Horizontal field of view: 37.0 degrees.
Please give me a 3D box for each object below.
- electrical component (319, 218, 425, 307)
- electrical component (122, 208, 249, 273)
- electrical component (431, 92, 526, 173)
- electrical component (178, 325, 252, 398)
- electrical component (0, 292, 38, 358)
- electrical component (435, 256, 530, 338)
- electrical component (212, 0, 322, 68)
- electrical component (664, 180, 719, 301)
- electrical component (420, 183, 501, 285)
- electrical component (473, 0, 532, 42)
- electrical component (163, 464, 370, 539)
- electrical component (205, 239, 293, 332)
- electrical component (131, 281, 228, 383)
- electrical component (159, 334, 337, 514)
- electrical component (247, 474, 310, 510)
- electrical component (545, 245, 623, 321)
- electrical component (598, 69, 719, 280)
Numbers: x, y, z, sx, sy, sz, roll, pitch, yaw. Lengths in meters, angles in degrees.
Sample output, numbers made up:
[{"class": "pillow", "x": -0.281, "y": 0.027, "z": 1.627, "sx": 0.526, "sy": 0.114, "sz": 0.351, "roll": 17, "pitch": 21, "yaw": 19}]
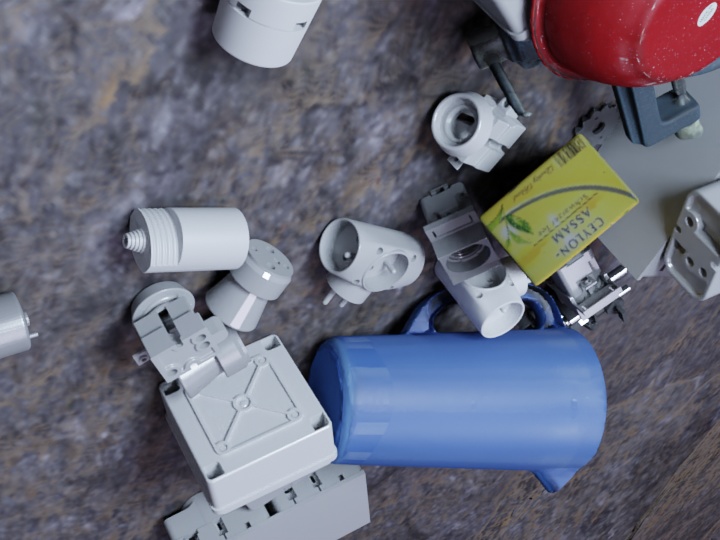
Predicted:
[{"class": "electrical component", "x": 0.000, "y": 0.000, "z": 0.847, "sx": 0.077, "sy": 0.044, "sz": 0.079, "roll": 11, "pitch": 125, "yaw": -46}, {"class": "electrical component", "x": -0.120, "y": -0.020, "z": 0.723, "sx": 0.081, "sy": 0.043, "sz": 0.043, "roll": -3, "pitch": 134, "yaw": -37}, {"class": "electrical component", "x": 0.084, "y": -0.104, "z": 0.794, "sx": 0.066, "sy": 0.048, "sz": 0.055, "roll": -50, "pitch": 150, "yaw": 21}, {"class": "electrical component", "x": -0.117, "y": 0.066, "z": 0.827, "sx": 0.055, "sy": 0.045, "sz": 0.045, "roll": -29, "pitch": 145, "yaw": -10}, {"class": "electrical component", "x": -0.249, "y": 0.042, "z": 0.692, "sx": 0.078, "sy": 0.040, "sz": 0.040, "roll": -18, "pitch": 142, "yaw": -23}, {"class": "electrical component", "x": 0.118, "y": 0.011, "z": 0.929, "sx": 0.079, "sy": 0.077, "sz": 0.044, "roll": -19, "pitch": 142, "yaw": -22}, {"class": "electrical component", "x": -0.054, "y": -0.149, "z": 0.617, "sx": 0.055, "sy": 0.055, "sz": 0.047, "roll": -5, "pitch": 140, "yaw": -36}, {"class": "electrical component", "x": 0.292, "y": -0.028, "z": 0.861, "sx": 0.059, "sy": 0.053, "sz": 0.095, "roll": -21, "pitch": 143, "yaw": -20}, {"class": "electrical component", "x": 0.078, "y": -0.031, "z": 0.857, "sx": 0.042, "sy": 0.063, "sz": 0.081, "roll": -24, "pitch": 146, "yaw": 8}, {"class": "electrical component", "x": 0.098, "y": -0.207, "z": 0.627, "sx": 0.109, "sy": 0.108, "sz": 0.056, "roll": -40, "pitch": 142, "yaw": 8}, {"class": "electrical component", "x": -0.088, "y": 0.241, "z": 1.045, "sx": 0.186, "sy": 0.060, "sz": 0.105, "roll": -24, "pitch": 144, "yaw": -15}, {"class": "electrical component", "x": -0.081, "y": 0.011, "z": 0.792, "sx": 0.045, "sy": 0.045, "sz": 0.055, "roll": 13, "pitch": 123, "yaw": -47}, {"class": "electrical component", "x": -0.135, "y": 0.042, "z": 0.773, "sx": 0.066, "sy": 0.055, "sz": 0.048, "roll": -30, "pitch": 145, "yaw": -8}, {"class": "electrical component", "x": -0.090, "y": 0.122, "z": 0.861, "sx": 0.109, "sy": 0.108, "sz": 0.056, "roll": -23, "pitch": 141, "yaw": -17}, {"class": "electrical component", "x": -0.085, "y": 0.164, "z": 0.967, "sx": 0.100, "sy": 0.048, "sz": 0.099, "roll": -33, "pitch": 145, "yaw": -4}, {"class": "electrical component", "x": 0.201, "y": 0.005, "z": 0.997, "sx": 0.042, "sy": 0.081, "sz": 0.063, "roll": -36, "pitch": 117, "yaw": -2}, {"class": "electrical component", "x": 0.271, "y": -0.095, "z": 0.906, "sx": 0.060, "sy": 0.105, "sz": 0.186, "roll": 0, "pitch": 133, "yaw": -40}]
